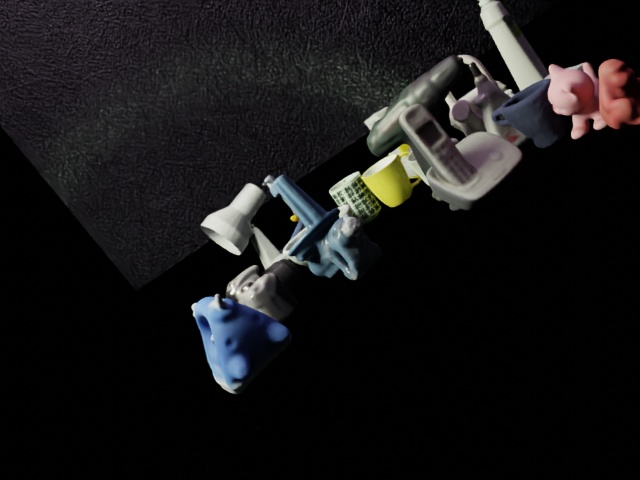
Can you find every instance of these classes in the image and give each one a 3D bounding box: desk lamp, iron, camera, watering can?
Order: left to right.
[{"bbox_3d":[-0.150,0.144,0.895,0.119,0.141,0.257,-41,12,-25],"label":"iron"},{"bbox_3d":[-0.163,-0.021,1.441,0.203,0.214,0.117,-40,12,-20],"label":"desk lamp"},{"bbox_3d":[-0.096,0.088,1.074,0.137,0.101,0.143,-42,12,-28],"label":"camera"},{"bbox_3d":[0.299,-0.260,1.089,0.101,0.194,0.173,-32,12,18],"label":"watering can"}]

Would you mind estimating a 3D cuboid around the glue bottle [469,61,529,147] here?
[{"bbox_3d":[0.314,-0.243,1.027,0.078,0.173,0.037,-38,11,-12],"label":"glue bottle"}]

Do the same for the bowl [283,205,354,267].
[{"bbox_3d":[0.011,0.004,1.171,0.167,0.075,0.167,-34,11,8],"label":"bowl"}]

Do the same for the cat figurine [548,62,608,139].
[{"bbox_3d":[0.388,-0.221,0.854,0.128,0.118,0.067,-43,13,-32],"label":"cat figurine"}]

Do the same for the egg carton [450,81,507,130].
[{"bbox_3d":[0.400,-0.338,1.444,0.150,0.069,0.107,-27,14,39],"label":"egg carton"}]

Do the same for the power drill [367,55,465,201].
[{"bbox_3d":[0.205,-0.186,1.025,0.229,0.208,0.076,-28,14,37],"label":"power drill"}]

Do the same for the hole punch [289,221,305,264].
[{"bbox_3d":[-0.031,-0.014,1.332,0.101,0.091,0.109,-26,14,40],"label":"hole punch"}]

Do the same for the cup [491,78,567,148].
[{"bbox_3d":[0.344,-0.193,0.931,0.117,0.095,0.092,-22,18,51],"label":"cup"}]

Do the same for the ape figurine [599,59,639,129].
[{"bbox_3d":[0.409,-0.202,0.777,0.078,0.092,0.076,-38,11,-12],"label":"ape figurine"}]

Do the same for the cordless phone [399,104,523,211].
[{"bbox_3d":[0.217,-0.152,0.904,0.148,0.185,0.094,-41,12,-24],"label":"cordless phone"}]

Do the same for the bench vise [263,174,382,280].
[{"bbox_3d":[0.003,-0.037,0.984,0.207,0.220,0.122,-24,16,46],"label":"bench vise"}]

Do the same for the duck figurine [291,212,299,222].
[{"bbox_3d":[-0.034,-0.065,1.572,0.104,0.086,0.078,-29,13,30],"label":"duck figurine"}]
